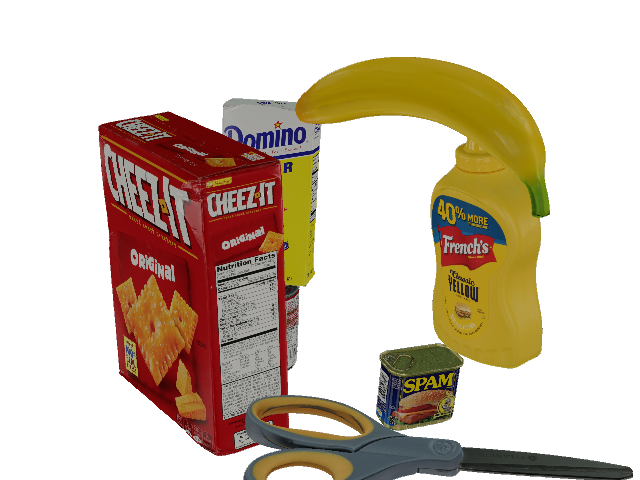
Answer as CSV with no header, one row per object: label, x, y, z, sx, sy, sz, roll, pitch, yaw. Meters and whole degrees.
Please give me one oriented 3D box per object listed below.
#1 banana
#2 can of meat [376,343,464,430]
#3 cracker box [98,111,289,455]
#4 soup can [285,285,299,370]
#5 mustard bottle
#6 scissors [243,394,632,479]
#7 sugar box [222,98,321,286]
banana,0.064,-0.080,0.665,0.198,0.070,0.037,27,10,35
can of meat,0.120,0.181,1.318,0.102,0.084,0.057,-6,26,-22
cracker box,-0.097,0.028,0.790,0.072,0.214,0.164,-16,26,-32
soup can,-0.059,0.095,1.231,0.068,0.102,0.068,2,25,-1
mustard bottle,0.128,-0.001,0.835,0.058,0.192,0.096,-20,28,-32
scissors,0.049,0.118,0.537,0.202,0.016,0.096,11,28,18
sugar box,-0.050,-0.048,1.047,0.093,0.176,0.048,5,17,10
